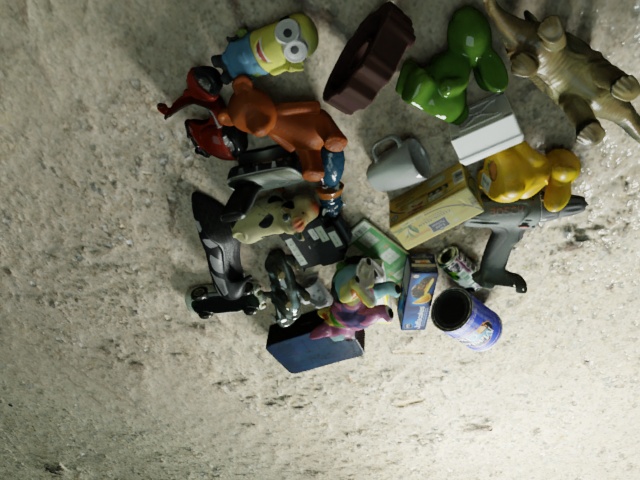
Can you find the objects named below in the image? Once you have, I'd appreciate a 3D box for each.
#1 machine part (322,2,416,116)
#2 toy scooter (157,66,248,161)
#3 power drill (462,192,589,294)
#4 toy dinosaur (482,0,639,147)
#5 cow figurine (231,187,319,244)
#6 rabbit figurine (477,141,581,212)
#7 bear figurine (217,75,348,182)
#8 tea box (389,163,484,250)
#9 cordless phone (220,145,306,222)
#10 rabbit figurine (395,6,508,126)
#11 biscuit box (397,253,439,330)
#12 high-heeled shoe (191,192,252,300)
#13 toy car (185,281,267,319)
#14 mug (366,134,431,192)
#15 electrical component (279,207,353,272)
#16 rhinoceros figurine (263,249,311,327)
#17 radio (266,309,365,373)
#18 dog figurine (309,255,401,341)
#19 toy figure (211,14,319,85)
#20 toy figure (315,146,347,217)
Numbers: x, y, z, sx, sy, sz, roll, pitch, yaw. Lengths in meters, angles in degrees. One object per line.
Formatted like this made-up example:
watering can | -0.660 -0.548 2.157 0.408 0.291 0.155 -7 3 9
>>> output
machine part | 0.074 -0.278 0.841 0.056 0.179 0.179 30 126 -20
toy scooter | -0.220 -0.220 0.987 0.135 0.075 0.183 -12 123 15
power drill | 0.392 0.001 1.066 0.232 0.086 0.207 5 120 7
toy dinosaur | 0.396 -0.240 0.814 0.471 0.199 0.105 35 123 -19
cow figurine | -0.092 -0.044 1.077 0.195 0.127 0.085 -16 127 21
rabbit figurine | 0.389 -0.126 0.955 0.173 0.162 0.121 -6 117 -11
bear figurine | -0.069 -0.195 0.928 0.196 0.132 0.120 9 138 -35
tea box | 0.221 -0.065 1.041 0.170 0.098 0.068 -29 119 28
cordless phone | -0.109 -0.097 1.001 0.147 0.184 0.088 -9 122 14
rabbit figurine | 0.224 -0.279 0.862 0.159 0.121 0.170 25 112 -5
biscuit box | 0.215 0.120 1.198 0.063 0.059 0.202 -1 134 -2
high-heeled shoe | -0.232 0.018 1.181 0.145 0.086 0.248 -23 98 50
toy car | -0.225 0.142 1.288 0.202 0.056 0.073 -7 121 10
mug | 0.135 -0.140 1.004 0.107 0.081 0.109 -25 125 34
electrical component | -0.002 -0.003 1.132 0.134 0.058 0.114 -18 118 25
rhinoceros figurine | -0.085 0.116 1.217 0.112 0.073 0.190 18 127 42
radio | -0.007 0.247 1.334 0.230 0.073 0.131 -21 124 24
dog figurine | 0.049 0.138 1.150 0.219 0.108 0.191 -27 121 35
toy figure | -0.090 -0.318 0.891 0.180 0.089 0.082 -13 140 27
toy figure | 0.022 -0.116 1.049 0.064 0.058 0.154 -4 128 -6
